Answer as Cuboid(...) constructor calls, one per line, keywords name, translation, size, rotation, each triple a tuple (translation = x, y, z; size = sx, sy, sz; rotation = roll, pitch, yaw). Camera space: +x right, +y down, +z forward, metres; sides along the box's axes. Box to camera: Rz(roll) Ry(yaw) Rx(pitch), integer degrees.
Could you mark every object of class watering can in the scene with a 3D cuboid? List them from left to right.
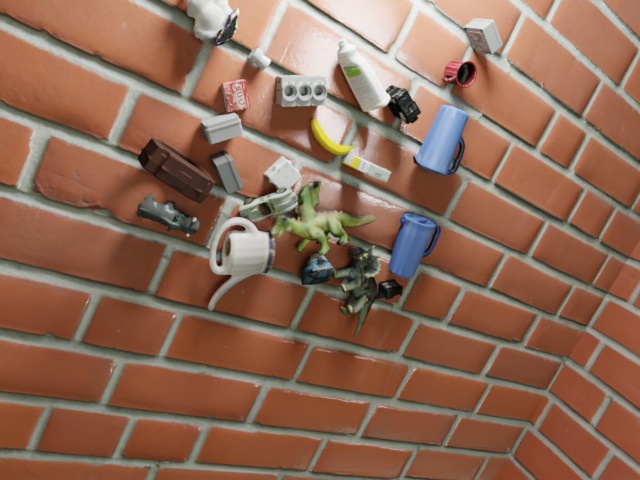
Cuboid(name="watering can", translation=(-0.269, 0.082, 1.740), size=(0.224, 0.106, 0.342), rotation=(0, 115, -26))

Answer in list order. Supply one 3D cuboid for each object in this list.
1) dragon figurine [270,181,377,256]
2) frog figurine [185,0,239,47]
Cuboid(name="dragon figurine", translation=(0.006, -0.091, 1.812), size=(0.414, 0.123, 0.239), rotation=(-28, 113, -24))
Cuboid(name="frog figurine", translation=(-0.314, -0.627, 1.441), size=(0.160, 0.124, 0.136), rotation=(34, 105, 3))
